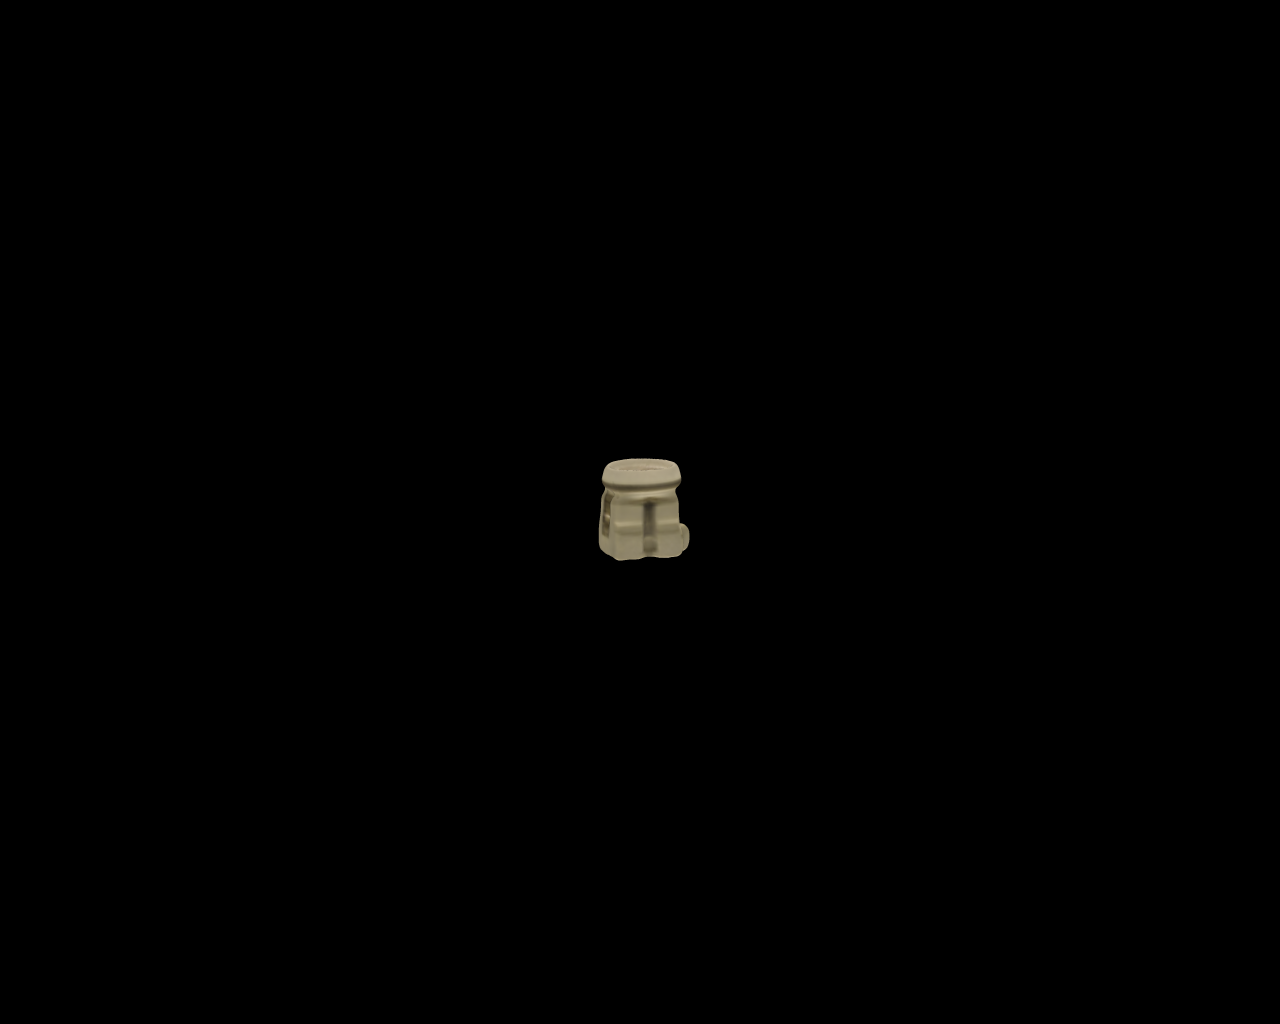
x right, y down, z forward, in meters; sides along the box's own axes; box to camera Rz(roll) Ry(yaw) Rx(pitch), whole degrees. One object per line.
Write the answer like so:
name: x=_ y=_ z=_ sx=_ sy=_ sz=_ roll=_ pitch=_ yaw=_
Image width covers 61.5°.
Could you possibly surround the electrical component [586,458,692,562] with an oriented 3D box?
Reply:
electrical component: x=0.001 y=-0.003 z=0.650 sx=0.066 sy=0.055 sz=0.048 roll=-4 pitch=12 yaw=-20
